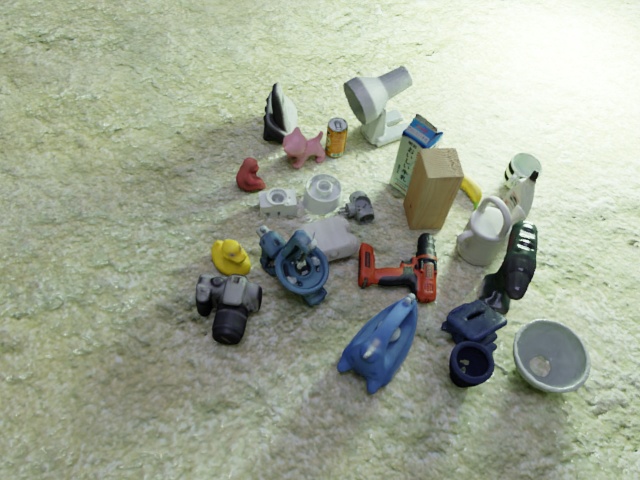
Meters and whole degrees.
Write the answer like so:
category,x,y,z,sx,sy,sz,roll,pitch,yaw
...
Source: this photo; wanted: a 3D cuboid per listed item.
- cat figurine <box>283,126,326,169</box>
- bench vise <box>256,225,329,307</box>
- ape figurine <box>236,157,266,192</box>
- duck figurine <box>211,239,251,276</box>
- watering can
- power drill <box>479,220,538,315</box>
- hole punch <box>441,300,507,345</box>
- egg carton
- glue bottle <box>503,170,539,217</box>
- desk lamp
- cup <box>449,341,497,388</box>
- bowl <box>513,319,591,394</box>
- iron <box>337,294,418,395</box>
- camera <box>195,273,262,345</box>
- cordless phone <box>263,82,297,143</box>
category,x,y,z,sx,sy,sz,roll,pitch,yaw
cat figurine,-0.046,-0.249,1.494,0.128,0.118,0.067,-21,61,-18
bench vise,-0.069,0.035,1.245,0.207,0.220,0.122,26,58,12
ape figurine,-0.175,-0.171,1.446,0.076,0.092,0.077,-2,57,-7
duck figurine,-0.206,0.029,1.315,0.104,0.086,0.078,37,61,18
watering can,0.402,-0.034,1.351,0.100,0.194,0.173,40,62,19
power drill,0.423,0.077,1.271,0.075,0.208,0.230,19,57,8
hole punch,0.339,0.184,1.264,0.109,0.091,0.101,-23,62,-19
egg carton,0.013,0.005,1.362,0.150,0.069,0.107,-17,60,-16
glue bottle,0.507,-0.117,1.428,0.037,0.173,0.078,-14,59,-14
desk lamp,0.160,-0.360,1.529,0.203,0.213,0.117,-22,61,-18
cup,0.318,0.265,1.207,0.118,0.095,0.091,-31,65,-23
bowl,0.488,0.260,1.238,0.167,0.075,0.167,3,57,-4
iron,0.148,0.189,1.212,0.118,0.141,0.259,32,60,15
camera,-0.204,0.146,1.230,0.143,0.101,0.137,9,56,0
cordless phone,-0.104,-0.362,1.522,0.094,0.185,0.147,1,57,-4
